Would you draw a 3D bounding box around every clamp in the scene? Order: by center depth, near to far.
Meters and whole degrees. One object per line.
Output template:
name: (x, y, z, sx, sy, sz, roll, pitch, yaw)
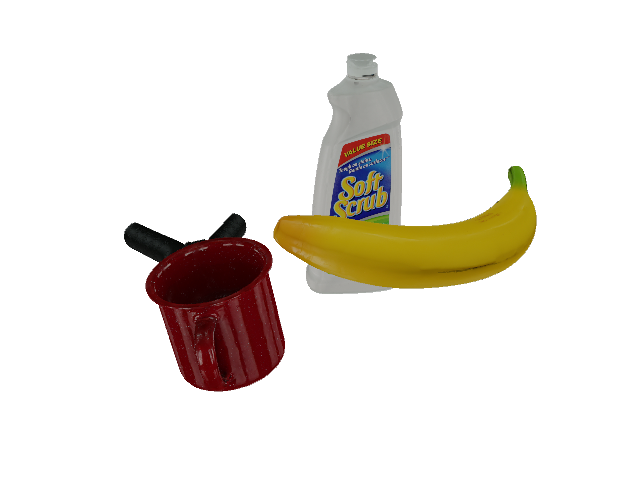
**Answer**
clamp: (-0.106, 0.016, 1.005, 0.120, 0.039, 0.172, -16, 31, -20)

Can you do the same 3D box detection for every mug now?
mug: (-0.072, 0.062, 0.770, 0.093, 0.081, 0.117, -10, 29, 5)

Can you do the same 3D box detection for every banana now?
banana: (0.067, -0.001, 0.649, 0.197, 0.037, 0.070, -12, 46, -34)

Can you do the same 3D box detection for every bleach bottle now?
bleach bottle: (0.034, -0.069, 1.115, 0.102, 0.251, 0.068, -2, 25, -3)
